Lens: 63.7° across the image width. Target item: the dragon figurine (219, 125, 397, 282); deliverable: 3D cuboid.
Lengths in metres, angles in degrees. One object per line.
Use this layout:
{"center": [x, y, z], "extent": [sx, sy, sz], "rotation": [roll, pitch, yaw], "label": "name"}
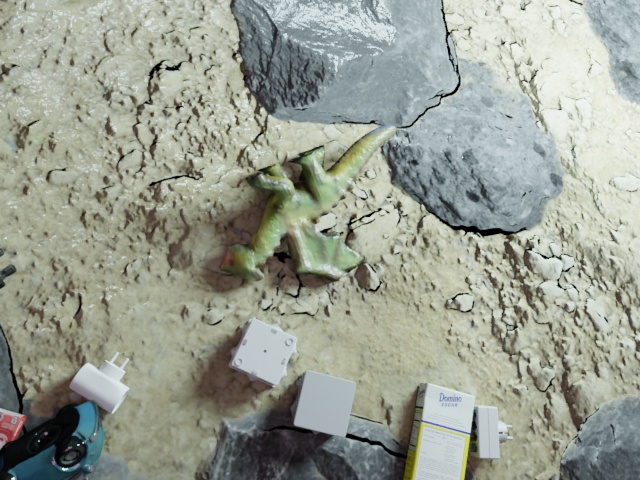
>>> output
{"center": [0.003, -0.048, 0.946], "extent": [0.412, 0.122, 0.242], "rotation": [-21, 96, -15], "label": "dragon figurine"}
